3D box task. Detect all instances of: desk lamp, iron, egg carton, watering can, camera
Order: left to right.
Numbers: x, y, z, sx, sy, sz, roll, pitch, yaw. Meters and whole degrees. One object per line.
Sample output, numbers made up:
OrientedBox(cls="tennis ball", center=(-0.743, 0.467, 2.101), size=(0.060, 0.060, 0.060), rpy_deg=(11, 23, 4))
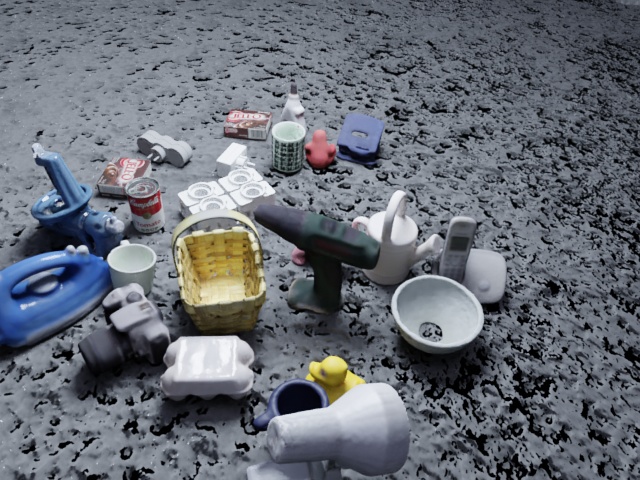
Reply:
OrientedBox(cls="iron", center=(-0.480, 0.074, 1.010), size=(0.259, 0.141, 0.118), rpy_deg=(-31, 54, -31))
OrientedBox(cls="camera", center=(-0.340, 0.153, 0.971), size=(0.137, 0.101, 0.142), rpy_deg=(-26, 52, -28))
OrientedBox(cls="egg carton", center=(-0.184, 0.213, 0.946), size=(0.150, 0.069, 0.107), rpy_deg=(-1, 44, -6))
OrientedBox(cls="desk lamp", center=(0.006, 0.293, 0.776), size=(0.203, 0.214, 0.117), rpy_deg=(-10, 46, -15))
OrientedBox(cls="watering can", center=(0.148, -0.010, 1.119), size=(0.173, 0.194, 0.101), rpy_deg=(6, 44, 2))

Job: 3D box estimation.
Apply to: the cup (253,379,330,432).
OrientedBox(cls="cup", center=(-0.045, 0.279, 0.873), size=(0.118, 0.095, 0.091), rpy_deg=(-17, 48, -21))

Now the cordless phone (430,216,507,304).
OrientedBox(cls="cordless phone", center=(0.292, 0.035, 1.092), size=(0.147, 0.185, 0.094), rpy_deg=(2, 44, -3))

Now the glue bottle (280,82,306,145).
OrientedBox(cls="glue bottle", center=(-0.066, -0.312, 1.427), size=(0.078, 0.173, 0.037), rpy_deg=(35, 51, 27))

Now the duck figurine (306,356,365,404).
OrientedBox(cls="duck figurine", center=(0.026, 0.227, 0.939), size=(0.104, 0.086, 0.077), rpy_deg=(10, 44, 5))

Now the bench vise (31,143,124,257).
OrientedBox(cls="bench vise", center=(-0.472, -0.084, 1.118), size=(0.207, 0.220, 0.121), rpy_deg=(8, 44, 3))

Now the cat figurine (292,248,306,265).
OrientedBox(cls="cat figurine", center=(0.011, 0.004, 1.146), size=(0.127, 0.118, 0.067), rpy_deg=(17, 45, 13))

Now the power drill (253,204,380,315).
OrientedBox(cls="power drill", center=(-0.010, 0.037, 1.045), size=(0.229, 0.208, 0.075), rpy_deg=(10, 44, 5))

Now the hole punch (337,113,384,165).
OrientedBox(cls="hole punch", center=(0.103, -0.254, 1.442), size=(0.108, 0.091, 0.101), rpy_deg=(15, 45, 10))

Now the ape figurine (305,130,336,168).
OrientedBox(cls="ape figurine", center=(0.000, -0.229, 1.406), size=(0.077, 0.092, 0.076), rpy_deg=(12, 44, 8))

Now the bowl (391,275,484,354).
OrientedBox(cls="bowl", center=(0.208, 0.149, 1.046), size=(0.167, 0.075, 0.167), rpy_deg=(3, 44, -2))
